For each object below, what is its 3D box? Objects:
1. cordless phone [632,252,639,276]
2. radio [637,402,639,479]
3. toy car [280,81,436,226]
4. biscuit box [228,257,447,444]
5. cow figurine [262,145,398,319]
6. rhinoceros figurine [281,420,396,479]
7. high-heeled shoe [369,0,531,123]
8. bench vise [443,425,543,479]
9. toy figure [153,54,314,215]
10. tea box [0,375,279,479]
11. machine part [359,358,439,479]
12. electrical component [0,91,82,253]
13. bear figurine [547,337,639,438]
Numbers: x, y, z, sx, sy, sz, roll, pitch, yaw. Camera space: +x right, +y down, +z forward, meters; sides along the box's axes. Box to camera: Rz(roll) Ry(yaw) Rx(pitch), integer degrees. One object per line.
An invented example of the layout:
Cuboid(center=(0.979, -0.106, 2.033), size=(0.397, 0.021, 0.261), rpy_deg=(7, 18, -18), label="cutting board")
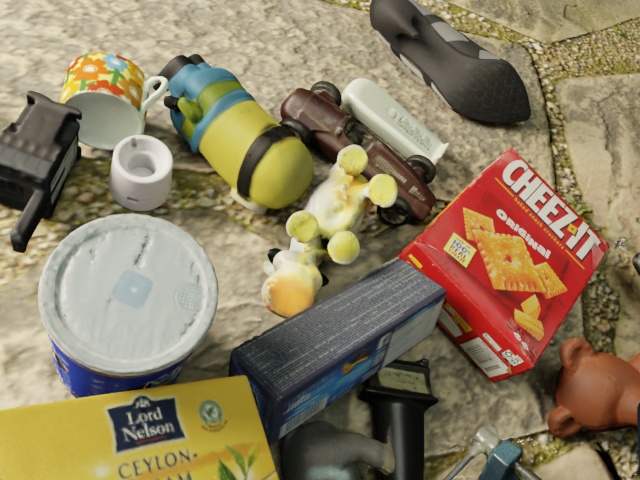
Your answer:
Cuboid(center=(0.464, 0.088, 0.652), size=(0.146, 0.088, 0.184), rpy_deg=(-12, 66, -26), label="cordless phone")
Cuboid(center=(0.335, 0.246, 0.437), size=(0.073, 0.131, 0.229), rpy_deg=(-7, 98, -7), label="radio")
Cuboid(center=(0.046, -0.097, 0.589), size=(0.202, 0.053, 0.089), rpy_deg=(37, 53, 0), label="toy car")
Cuboid(center=(0.019, 0.085, 0.457), size=(0.203, 0.059, 0.063), rpy_deg=(-23, 46, -36), label="biscuit box")
Cuboid(center=(-0.003, -0.002, 0.506), size=(0.068, 0.098, 0.167), rpy_deg=(37, 75, -7), label="cow figurine")
Cuboid(center=(0.001, 0.231, 0.392), size=(0.112, 0.073, 0.190), rpy_deg=(14, 60, -17), label="rhinoceros figurine")
Cuboid(center=(0.171, -0.242, 0.720), size=(0.248, 0.086, 0.145), rpy_deg=(27, 25, -28), label="high-heeled shoe")
Cuboid(center=(0.218, 0.255, 0.433), size=(0.129, 0.223, 0.241), rpy_deg=(-24, 46, -35), label="bench vise")
Cuboid(center=(-0.083, -0.103, 0.515), size=(0.082, 0.089, 0.180), rpy_deg=(-36, 84, -23), label="toy figure")
Cuboid(center=(-0.113, 0.146, 0.323), size=(0.169, 0.068, 0.098), rpy_deg=(3, 56, -46), label="tea box")
Cuboid(center=(0.072, 0.170, 0.474), size=(0.084, 0.039, 0.139), rpy_deg=(13, 57, -26), label="machine part")
Cuboid(center=(-0.237, -0.051, 0.435), size=(0.048, 0.075, 0.119), rpy_deg=(21, 61, -13), label="electrical component")
Cuboid(center=(0.336, 0.156, 0.537), size=(0.196, 0.132, 0.120), rpy_deg=(4, 98, -28), label="bear figurine")
